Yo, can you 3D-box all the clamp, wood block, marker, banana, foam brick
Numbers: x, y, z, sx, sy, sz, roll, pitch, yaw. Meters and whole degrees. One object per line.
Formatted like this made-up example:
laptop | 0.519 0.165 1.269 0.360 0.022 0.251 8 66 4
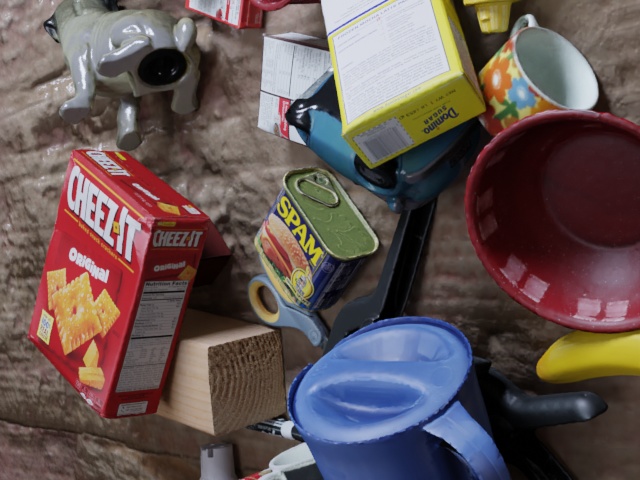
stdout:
clamp | 0.151 0.152 0.811 0.172 0.039 0.120 15 117 53
wood block | -0.137 0.127 1.095 0.207 0.090 0.090 7 104 48
marker | -0.044 0.185 1.057 0.121 0.020 0.020 2 100 49
banana | 0.224 0.087 0.711 0.198 0.037 0.069 14 111 47
foam brick | -0.141 0.015 1.083 0.053 0.078 0.051 58 136 25
clamp | 0.055 0.067 0.885 0.210 0.036 0.164 -40 52 49

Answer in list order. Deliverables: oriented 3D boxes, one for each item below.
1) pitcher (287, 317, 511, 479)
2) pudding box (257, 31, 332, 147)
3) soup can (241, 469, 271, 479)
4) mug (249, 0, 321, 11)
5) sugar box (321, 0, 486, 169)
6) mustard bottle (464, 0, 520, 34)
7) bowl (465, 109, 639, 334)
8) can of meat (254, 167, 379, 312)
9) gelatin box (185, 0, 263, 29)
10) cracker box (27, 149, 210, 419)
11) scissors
pitcher | 0.083 0.190 0.772 0.145 0.149 0.243 -14 118 16
pudding box | -0.005 -0.128 0.922 0.114 0.039 0.090 22 114 41
soup can | -0.047 0.252 1.012 0.069 0.102 0.068 15 111 46
mug | -0.016 -0.246 0.872 0.093 0.081 0.117 -36 72 47
sugar box | 0.055 -0.140 0.764 0.093 0.048 0.176 -25 41 19
mustard bottle | 0.115 -0.241 0.741 0.096 0.058 0.191 5 103 50
bowl | 0.179 -0.020 0.699 0.162 0.055 0.162 17 126 24
can of meat | -0.006 0.001 0.942 0.102 0.057 0.084 56 138 25
gelatin box | -0.085 -0.242 0.994 0.089 0.030 0.073 29 119 41
cracker box | -0.202 0.040 1.036 0.164 0.071 0.214 35 116 41
scissors | -0.014 0.092 1.002 0.096 0.016 0.202 -45 66 46
